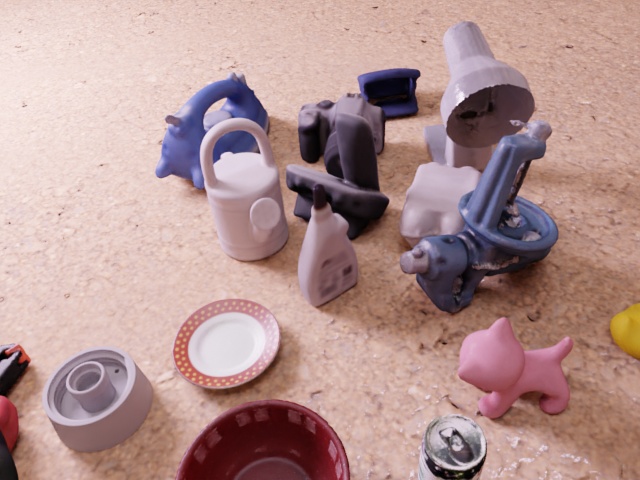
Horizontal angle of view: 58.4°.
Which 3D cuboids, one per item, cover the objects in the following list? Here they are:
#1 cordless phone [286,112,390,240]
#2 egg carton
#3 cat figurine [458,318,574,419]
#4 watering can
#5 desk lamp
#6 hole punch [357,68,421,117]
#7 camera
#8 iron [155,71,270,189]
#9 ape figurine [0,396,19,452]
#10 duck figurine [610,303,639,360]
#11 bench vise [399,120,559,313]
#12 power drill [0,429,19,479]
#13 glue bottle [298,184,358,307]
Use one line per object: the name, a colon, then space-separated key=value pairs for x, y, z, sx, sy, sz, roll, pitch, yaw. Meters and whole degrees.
cordless phone: x=0.020 y=-0.106 z=0.790 sx=0.147 sy=0.185 sz=0.094 roll=19 pitch=49 yaw=24
egg carton: x=0.171 y=-0.047 z=0.797 sx=0.107 sy=0.069 sz=0.150 roll=10 pitch=46 yaw=16
cat figurine: x=0.194 y=0.124 z=0.581 sx=0.128 sy=0.118 sz=0.067 roll=-8 pitch=44 yaw=-2
watering can: x=-0.096 y=-0.070 z=0.757 sx=0.172 sy=0.194 sz=0.101 roll=31 pitch=55 yaw=32
desk lamp: x=0.217 y=-0.192 z=0.838 sx=0.118 sy=0.214 sz=0.203 roll=-7 pitch=44 yaw=-1
hole punch: x=0.120 y=-0.281 z=1.029 sx=0.108 sy=0.091 sz=0.101 roll=-8 pitch=44 yaw=-2
camera: x=0.030 y=-0.164 z=0.910 sx=0.143 sy=0.101 sz=0.137 roll=3 pitch=44 yaw=9
iron: x=-0.164 y=-0.199 z=0.937 sx=0.118 sy=0.142 sz=0.259 roll=16 pitch=48 yaw=21
ape figurine: x=-0.360 y=0.191 z=0.588 sx=0.078 sy=0.092 sz=0.076 roll=-20 pitch=46 yaw=-14
duck figurine: x=0.379 y=0.083 z=0.627 sx=0.104 sy=0.086 sz=0.077 roll=-4 pitch=44 yaw=2
bench vise: x=0.197 y=-0.019 z=0.656 sx=0.208 sy=0.220 sz=0.121 roll=-36 pitch=51 yaw=-27
power drill: x=-0.243 y=0.235 z=0.446 sx=0.076 sy=0.209 sz=0.229 roll=-24 pitch=47 yaw=-18
glue bottle: x=0.006 y=0.002 z=0.687 sx=0.078 sy=0.173 sz=0.037 roll=-28 pitch=48 yaw=-21
